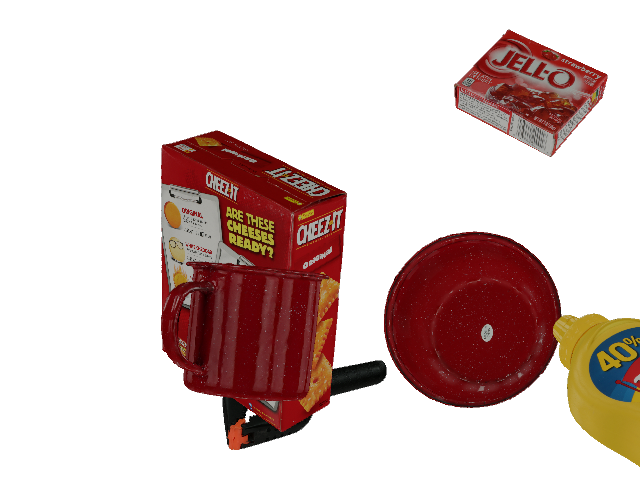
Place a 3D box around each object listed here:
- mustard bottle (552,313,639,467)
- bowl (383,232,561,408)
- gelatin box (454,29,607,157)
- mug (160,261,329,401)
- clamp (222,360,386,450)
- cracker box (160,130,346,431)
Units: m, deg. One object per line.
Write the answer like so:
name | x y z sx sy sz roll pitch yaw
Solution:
mustard bottle | 0.203 0.095 0.626 0.096 0.058 0.192 -20 31 -20
bowl | 0.138 0.075 0.934 0.162 0.162 0.055 0 6 -3
gelatin box | 0.157 -0.113 0.801 0.089 0.073 0.030 32 -27 25
mug | -0.052 0.057 0.677 0.093 0.081 0.117 3 -4 42
clamp | -0.030 0.156 1.112 0.165 0.036 0.209 12 26 15
cracker box | -0.062 0.032 0.923 0.164 0.214 0.071 28 36 36
